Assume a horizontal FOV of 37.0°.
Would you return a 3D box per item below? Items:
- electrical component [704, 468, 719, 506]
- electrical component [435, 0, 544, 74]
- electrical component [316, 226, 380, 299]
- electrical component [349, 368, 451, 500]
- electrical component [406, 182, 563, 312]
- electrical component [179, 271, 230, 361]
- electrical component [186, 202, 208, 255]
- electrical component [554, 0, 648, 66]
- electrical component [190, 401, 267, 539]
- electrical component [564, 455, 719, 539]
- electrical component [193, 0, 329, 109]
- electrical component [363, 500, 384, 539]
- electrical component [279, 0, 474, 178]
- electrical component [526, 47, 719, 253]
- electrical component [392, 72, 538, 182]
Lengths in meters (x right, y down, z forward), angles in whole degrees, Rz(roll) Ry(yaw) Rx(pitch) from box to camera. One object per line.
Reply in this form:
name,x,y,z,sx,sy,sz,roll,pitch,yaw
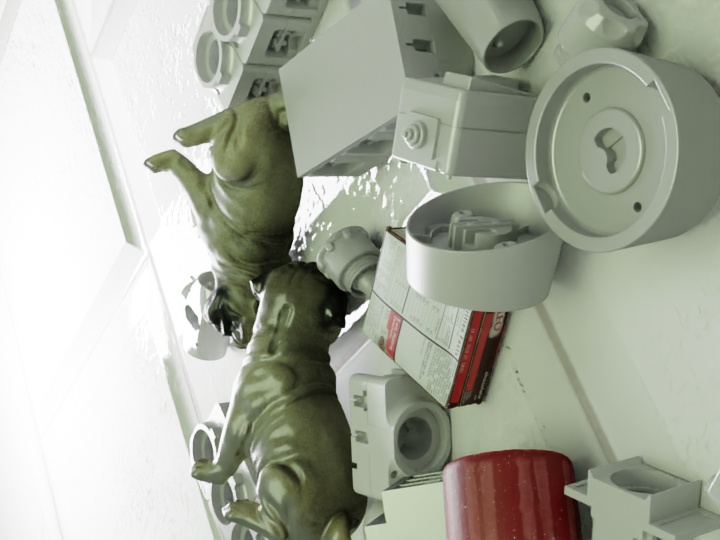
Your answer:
electrical component,0.215,0.094,0.504,0.061,0.062,0.096,46,129,43
electrical component,0.087,-0.179,0.679,0.077,0.044,0.079,61,138,32
electrical component,0.000,0.000,0.824,0.062,0.048,0.048,49,131,33
electrical component,0.029,0.120,0.786,0.056,0.050,0.089,0,93,56
electrical component,0.077,-0.016,0.667,0.099,0.099,0.064,32,125,50
electrical component,-0.151,0.035,1.046,0.079,0.043,0.077,46,129,44
electrical component,-0.148,-0.045,1.042,0.035,0.035,0.061,-16,82,55
electrical component,0.133,-0.127,0.620,0.043,0.043,0.062,63,140,30
electrical component,-0.096,0.201,0.965,0.150,0.062,0.089,59,137,34
electrical component,0.158,0.145,0.608,0.081,0.042,0.063,17,109,54
electrical component,-0.087,-0.219,0.914,0.089,0.062,0.150,60,138,33
electrical component,0.035,0.192,0.788,0.055,0.045,0.045,-3,91,55
electrical component,0.010,-0.132,0.779,0.150,0.062,0.089,-24,73,54
electrical component,0.149,-0.065,0.585,0.108,0.060,0.108,8,100,55
electrical component,0.067,-0.091,0.671,0.062,0.096,0.061,26,112,52
